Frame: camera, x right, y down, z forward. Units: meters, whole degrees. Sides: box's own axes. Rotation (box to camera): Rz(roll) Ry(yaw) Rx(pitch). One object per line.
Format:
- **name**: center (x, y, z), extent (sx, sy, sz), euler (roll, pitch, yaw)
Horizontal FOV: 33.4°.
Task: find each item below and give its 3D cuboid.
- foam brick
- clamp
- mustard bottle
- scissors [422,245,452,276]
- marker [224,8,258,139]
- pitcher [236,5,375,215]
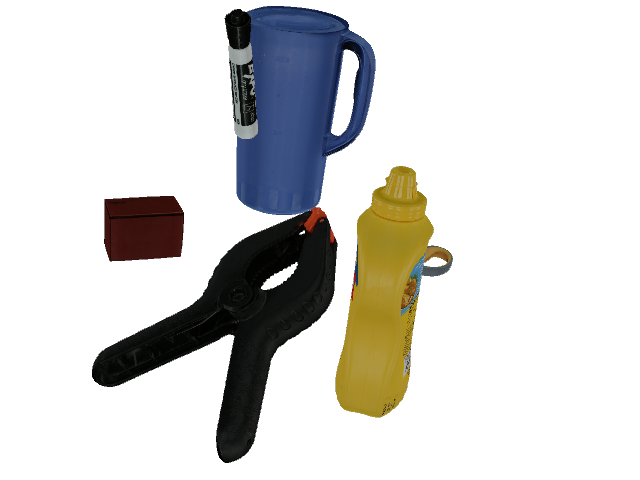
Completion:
- **foam brick**: center (-0.187, -0.014, 1.127), extent (0.078, 0.051, 0.053), euler (-4, 24, -17)
- **clamp**: center (-0.041, 0.052, 0.633), extent (0.120, 0.171, 0.039), euler (36, -20, 33)
- **mustard bottle**: center (0.051, 0.034, 0.825), extent (0.058, 0.192, 0.096), euler (13, 26, 11)
- **scissors**: center (0.078, 0.025, 1.262), extent (0.201, 0.016, 0.096), euler (-10, 40, -44)
- **marker**: center (-0.059, -0.125, 0.808), extent (0.020, 0.020, 0.121), euler (0, -38, 0)
- **pitcher**: center (-0.033, -0.157, 1.308), extent (0.144, 0.243, 0.149), euler (-7, 27, -26)
